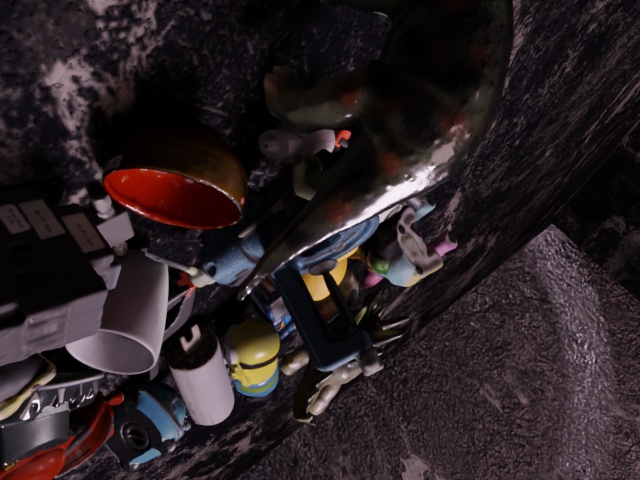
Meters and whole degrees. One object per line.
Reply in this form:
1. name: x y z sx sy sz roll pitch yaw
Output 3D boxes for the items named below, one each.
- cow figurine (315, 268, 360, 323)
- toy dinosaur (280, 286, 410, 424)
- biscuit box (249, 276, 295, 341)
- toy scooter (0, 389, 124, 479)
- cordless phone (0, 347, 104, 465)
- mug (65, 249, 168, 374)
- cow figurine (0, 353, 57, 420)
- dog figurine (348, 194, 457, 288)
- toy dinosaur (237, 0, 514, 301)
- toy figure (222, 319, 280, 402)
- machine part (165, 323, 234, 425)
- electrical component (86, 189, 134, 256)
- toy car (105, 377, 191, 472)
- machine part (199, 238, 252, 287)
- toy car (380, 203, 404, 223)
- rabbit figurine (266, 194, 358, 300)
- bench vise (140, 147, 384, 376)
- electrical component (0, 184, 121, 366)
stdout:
1. cow figurine: 0.016 0.083 0.919 0.127 0.085 0.195 -32 177 -13
2. toy dinosaur: 0.033 0.172 0.842 0.198 0.105 0.471 -46 179 27
3. biscuit box: -0.072 0.102 0.865 0.059 0.063 0.202 -37 160 -15
4. toy scooter: -0.326 0.251 0.694 0.135 0.075 0.184 -48 162 18
5. cordless phone: -0.257 0.118 0.543 0.184 0.089 0.146 -51 170 -4
6. mug: -0.196 0.061 0.517 0.080 0.110 0.107 106 -5 -46
7. cow figurine: -0.309 0.122 0.428 0.167 0.098 0.068 -30 163 -30
8. dog figurine: 0.108 0.026 0.897 0.191 0.108 0.219 -38 -177 -42
9. toy dinosaur: 0.071 -0.120 0.400 0.131 0.192 0.404 13 95 -52
10. toy figure: -0.102 0.190 0.850 0.089 0.082 0.180 -25 140 -15
11. machine part: -0.179 0.209 0.813 0.079 0.079 0.243 -31 143 -26
12. electrical component: -0.199 -0.006 0.471 0.063 0.021 0.094 -31 158 -25
13. toy car: -0.262 0.277 0.831 0.161 0.109 0.103 -42 179 28
14. machine part: -0.105 0.018 0.672 0.084 0.039 0.138 -38 160 -6
15. toy car: 0.122 -0.105 0.772 0.201 0.073 0.056 -46 160 13
16. rabbit figurine: -0.001 -0.002 0.703 0.162 0.122 0.173 -52 150 -43
17. bench vise: -0.024 0.030 0.525 0.224 0.241 0.128 -29 162 4
18. electrical component: -0.213 0.023 0.372 0.134 0.115 0.058 -18 152 -44
